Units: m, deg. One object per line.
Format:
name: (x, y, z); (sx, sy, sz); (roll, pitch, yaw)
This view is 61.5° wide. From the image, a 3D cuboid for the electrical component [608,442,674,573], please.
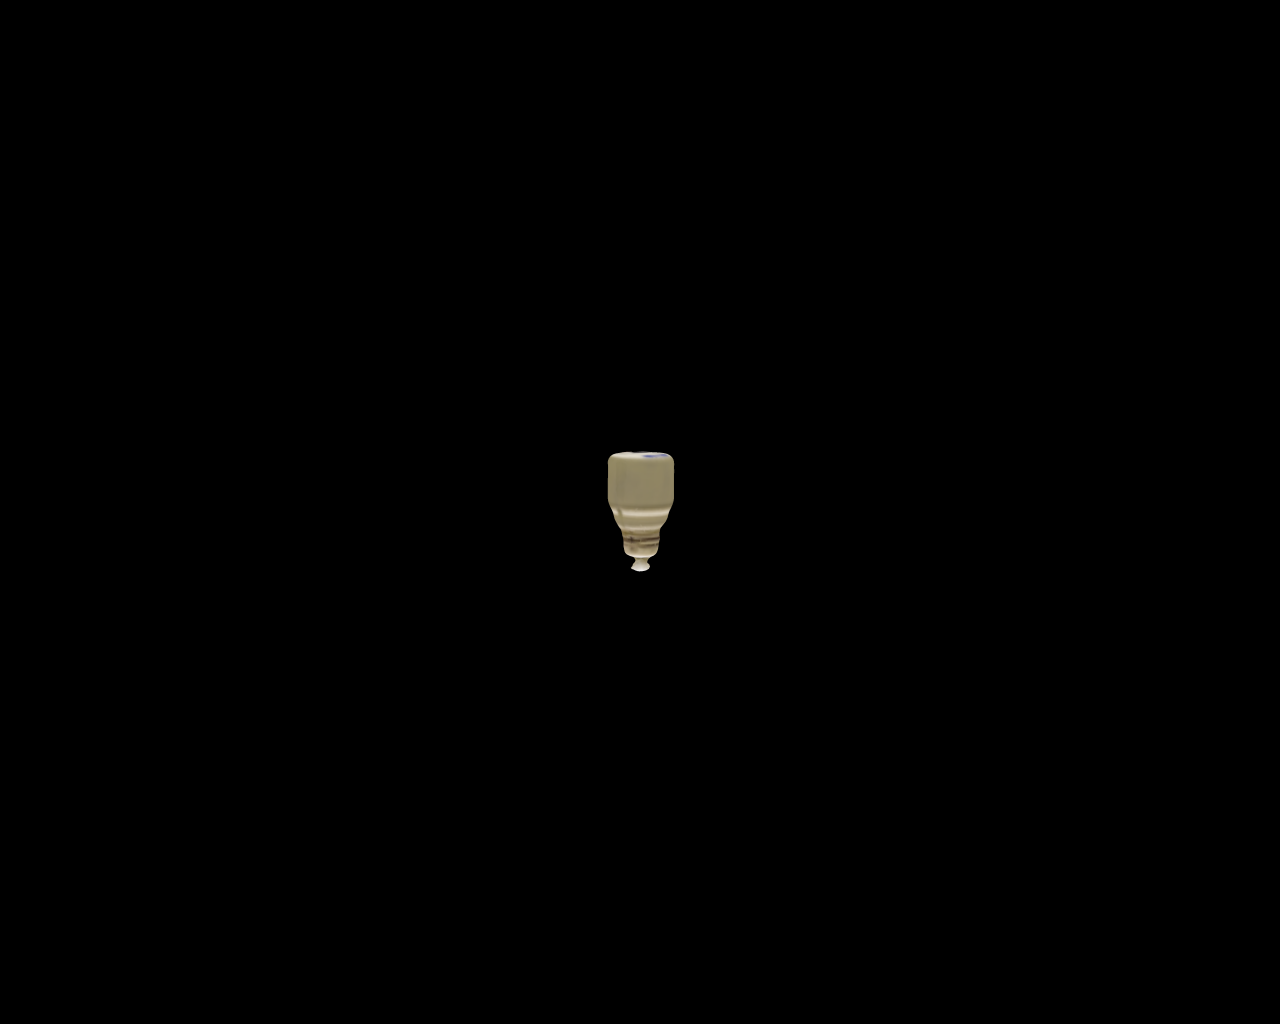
electrical component: (0.001, -0.003, 0.650); (0.040, 0.078, 0.040); (0, 7, 0)
